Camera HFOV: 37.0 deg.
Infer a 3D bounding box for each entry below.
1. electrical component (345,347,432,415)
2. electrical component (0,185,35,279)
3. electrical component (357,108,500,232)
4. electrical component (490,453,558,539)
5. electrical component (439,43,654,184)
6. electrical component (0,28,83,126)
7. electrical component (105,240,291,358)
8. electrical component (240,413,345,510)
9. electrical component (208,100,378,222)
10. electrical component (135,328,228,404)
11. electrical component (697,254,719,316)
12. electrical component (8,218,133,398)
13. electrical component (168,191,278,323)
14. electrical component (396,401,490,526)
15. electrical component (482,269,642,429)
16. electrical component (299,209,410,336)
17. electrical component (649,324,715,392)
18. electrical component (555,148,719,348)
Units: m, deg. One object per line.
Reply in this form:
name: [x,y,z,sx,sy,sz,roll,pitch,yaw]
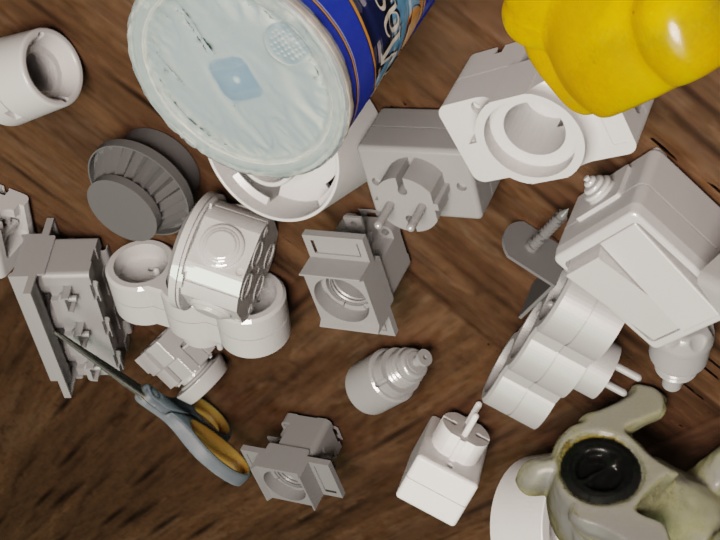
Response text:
electrical component: [0.023,0.073,0.750,0.040,0.040,0.078,40,140,-13]
electrical component: [-0.301,-0.036,0.823,0.089,0.050,0.055,21,140,10]
electrical component: [0.032,-0.047,0.586,0.066,0.076,0.047,6,135,27]
electrical component: [0.135,0.178,0.744,0.060,0.108,0.108,-11,126,46]
electrical component: [0.091,-0.080,0.530,0.089,0.055,0.050,-8,128,38]
electrical component: [-0.208,-0.122,0.673,0.047,0.055,0.055,-8,128,33]
electrical component: [-0.115,0.031,0.780,0.138,0.052,0.073,15,139,18]
electrical component: [-0.048,0.150,0.858,0.081,0.063,0.042,6,136,27]
electrical component: [-0.039,-0.078,0.626,0.099,0.064,0.099,15,126,22]
electrical component: [-0.138,0.072,0.844,0.055,0.048,0.066,46,139,-7]
electrical component: [0.244,0.032,0.525,0.150,0.089,0.062,49,178,-22]
electrical component: [-0.220,0.030,0.834,0.063,0.078,0.121,-1,136,3]
electrical component: [-0.090,-0.007,0.703,0.051,0.080,0.080,18,140,6]
electrical component: [0.068,0.128,0.768,0.047,0.065,0.076,28,112,3]
electrical component: [0.133,0.054,0.651,0.074,0.052,0.138,28,141,2]
electrical component: [0.000,0.000,0.667,0.042,0.063,0.081,7,135,28]
electrical component: [0.186,0.049,0.628,0.035,0.035,0.061,14,141,19]
electrical component: [0.150,-0.012,0.564,0.096,0.061,0.062,40,140,-12]
